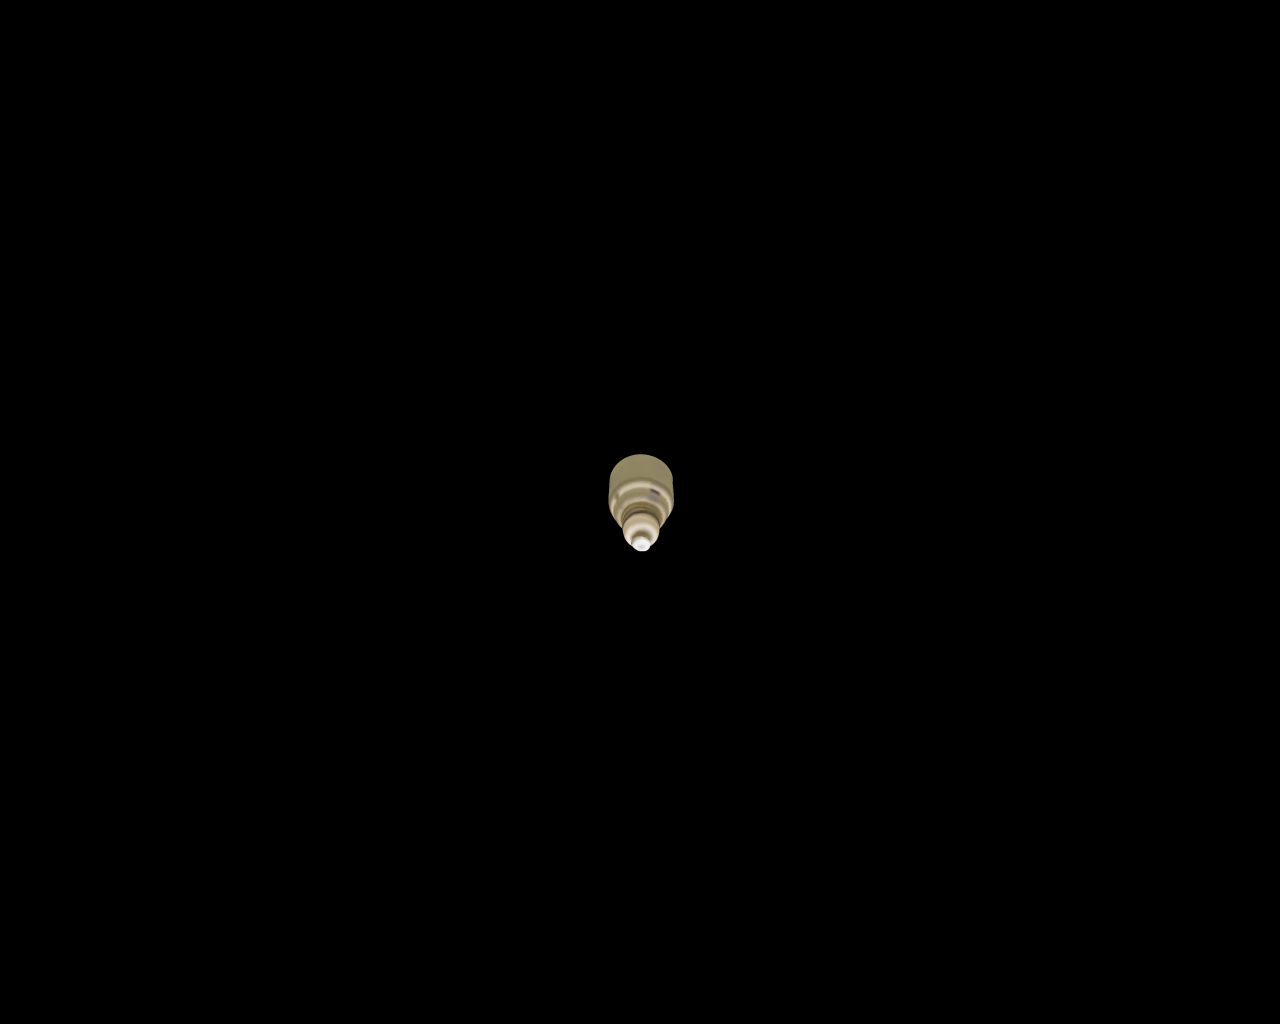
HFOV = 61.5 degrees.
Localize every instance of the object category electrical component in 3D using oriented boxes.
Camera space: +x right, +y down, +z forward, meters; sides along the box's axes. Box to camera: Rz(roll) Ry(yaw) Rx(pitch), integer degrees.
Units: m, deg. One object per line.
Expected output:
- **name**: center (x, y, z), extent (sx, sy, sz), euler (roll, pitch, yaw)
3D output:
- **electrical component**: center (0.001, -0.003, 0.650), extent (0.040, 0.040, 0.078), euler (0, 36, 0)
